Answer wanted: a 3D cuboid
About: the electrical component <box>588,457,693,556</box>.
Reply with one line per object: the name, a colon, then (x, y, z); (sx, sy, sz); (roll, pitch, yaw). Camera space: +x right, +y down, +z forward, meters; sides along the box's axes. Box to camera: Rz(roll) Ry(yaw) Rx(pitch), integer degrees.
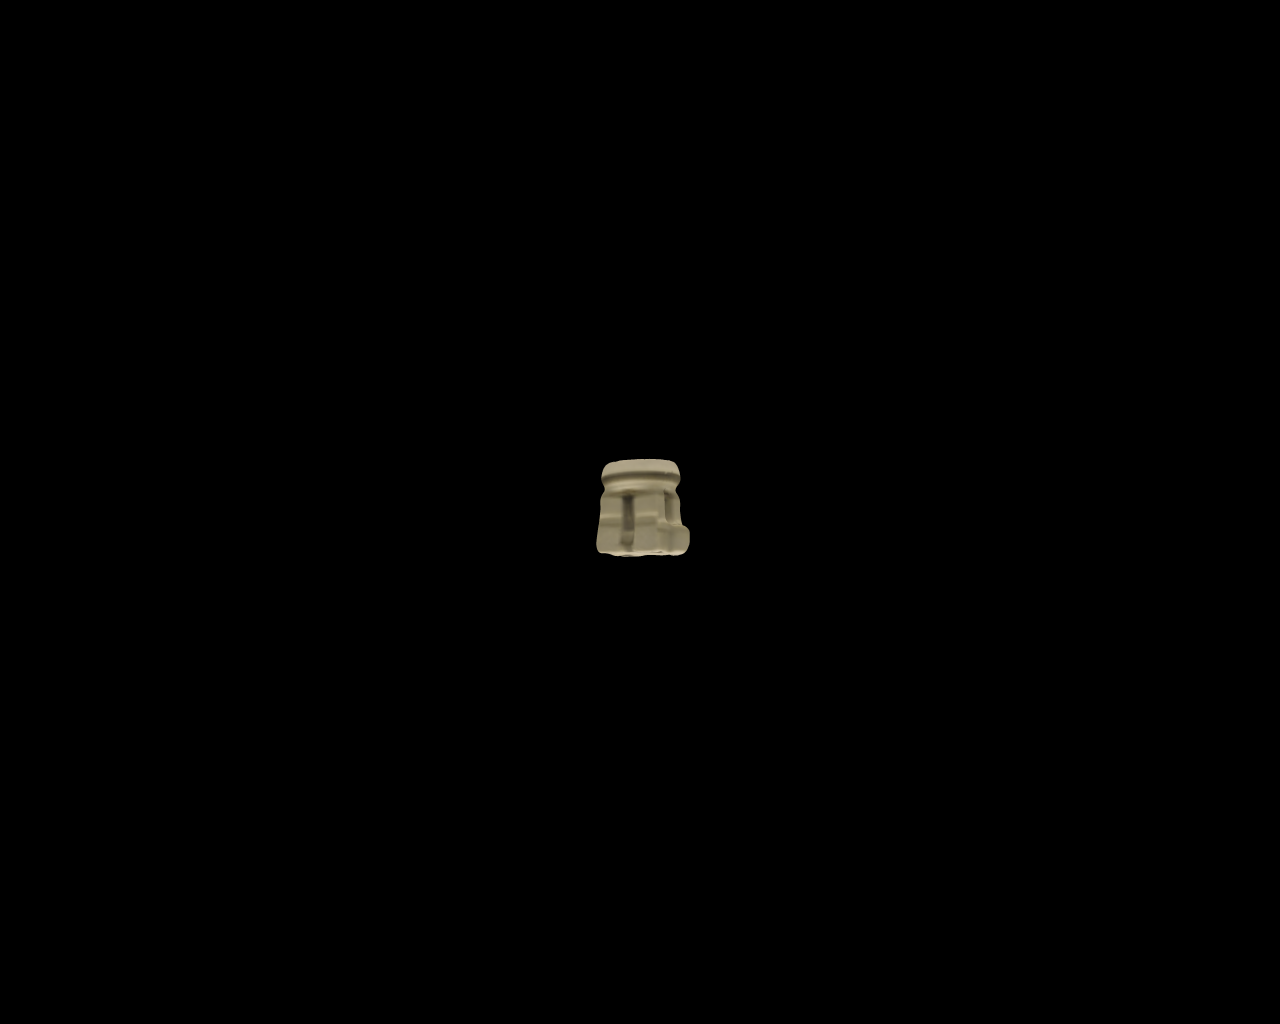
electrical component: (0.001, -0.003, 0.650); (0.066, 0.055, 0.048); (-3, -7, 26)
